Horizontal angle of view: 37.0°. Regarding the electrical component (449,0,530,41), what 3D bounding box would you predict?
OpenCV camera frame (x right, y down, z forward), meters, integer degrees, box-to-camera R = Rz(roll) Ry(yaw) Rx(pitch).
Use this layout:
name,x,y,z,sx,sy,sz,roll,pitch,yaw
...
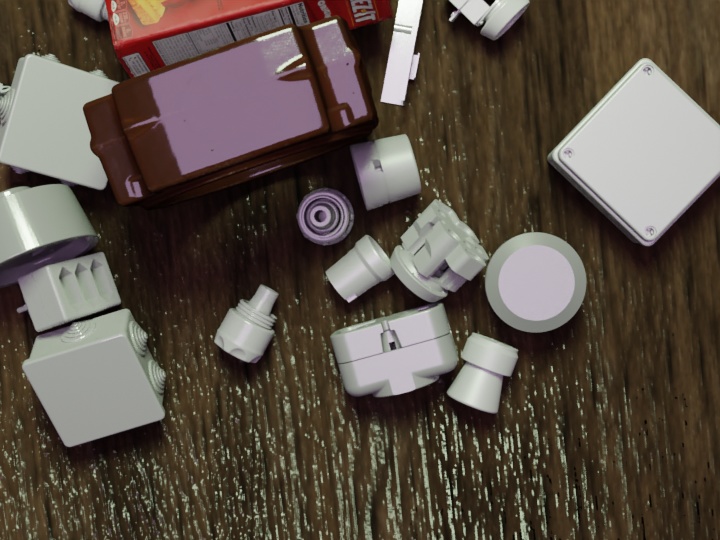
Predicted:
name,x,y,z,sx,sy,sz,roll,pitch,yaw
electrical component,0.104,-0.220,0.872,0.055,0.048,0.066,45,106,2

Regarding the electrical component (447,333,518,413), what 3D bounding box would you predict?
name,x,y,z,sx,sy,sz,roll,pitch,yaw
electrical component,0.102,0.085,0.887,0.045,0.045,0.055,21,93,2

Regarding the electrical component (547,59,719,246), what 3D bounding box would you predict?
name,x,y,z,sx,sy,sz,roll,pitch,yaw
electrical component,0.227,-0.093,0.868,0.109,0.056,0.108,44,94,0

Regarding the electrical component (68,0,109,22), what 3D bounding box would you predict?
name,x,y,z,sx,sy,sz,roll,pitch,yaw
electrical component,-0.210,-0.221,0.893,0.061,0.035,0.035,29,93,-1

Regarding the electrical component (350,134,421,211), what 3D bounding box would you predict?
name,x,y,z,sx,sy,sz,roll,pitch,yaw
electrical component,0.021,-0.081,0.879,0.047,0.055,0.055,-15,92,0

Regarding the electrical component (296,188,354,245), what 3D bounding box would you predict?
name,x,y,z,sx,sy,sz,roll,pitch,yaw
electrical component,-0.030,-0.044,0.879,0.048,0.062,0.048,0,92,3

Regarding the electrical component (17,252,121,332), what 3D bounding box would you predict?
name,x,y,z,sx,sy,sz,roll,pitch,yaw
electrical component,-0.253,0.022,0.894,0.077,0.066,0.047,-19,91,32

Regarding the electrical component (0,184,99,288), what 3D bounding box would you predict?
name,x,y,z,sx,sy,sz,roll,pitch,yaw
electrical component,-0.274,-0.032,0.870,0.108,0.108,0.060,-25,85,3

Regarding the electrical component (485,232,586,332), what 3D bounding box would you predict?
name,x,y,z,sx,sy,sz,roll,pitch,yaw
electrical component,0.141,0.009,0.879,0.080,0.051,0.080,0,93,3

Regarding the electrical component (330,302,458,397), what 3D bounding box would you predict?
name,x,y,z,sx,sy,sz,roll,pitch,yaw
electrical component,0.030,0.068,0.883,0.095,0.054,0.059,-16,92,6

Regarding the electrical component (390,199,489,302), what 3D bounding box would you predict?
name,x,y,z,sx,sy,sz,roll,pitch,yaw
electrical component,0.062,-0.011,0.873,0.058,0.078,0.057,28,115,-37

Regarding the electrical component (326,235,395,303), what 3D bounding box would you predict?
name,x,y,z,sx,sy,sz,roll,pitch,yaw
electrical component,0.000,0.000,0.891,0.046,0.040,0.040,-37,90,9

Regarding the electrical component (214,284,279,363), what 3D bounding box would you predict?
name,x,y,z,sx,sy,sz,roll,pitch,yaw
electrical component,-0.090,0.043,0.895,0.043,0.043,0.062,29,92,1

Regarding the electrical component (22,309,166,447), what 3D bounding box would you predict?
name,x,y,z,sx,sy,sz,roll,pitch,yaw
electrical component,-0.215,0.087,0.885,0.100,0.048,0.099,-17,119,4

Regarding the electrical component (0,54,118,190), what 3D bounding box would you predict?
name,x,y,z,sx,sy,sz,roll,pitch,yaw
electrical component,-0.244,-0.120,0.876,0.100,0.048,0.099,15,94,-29
